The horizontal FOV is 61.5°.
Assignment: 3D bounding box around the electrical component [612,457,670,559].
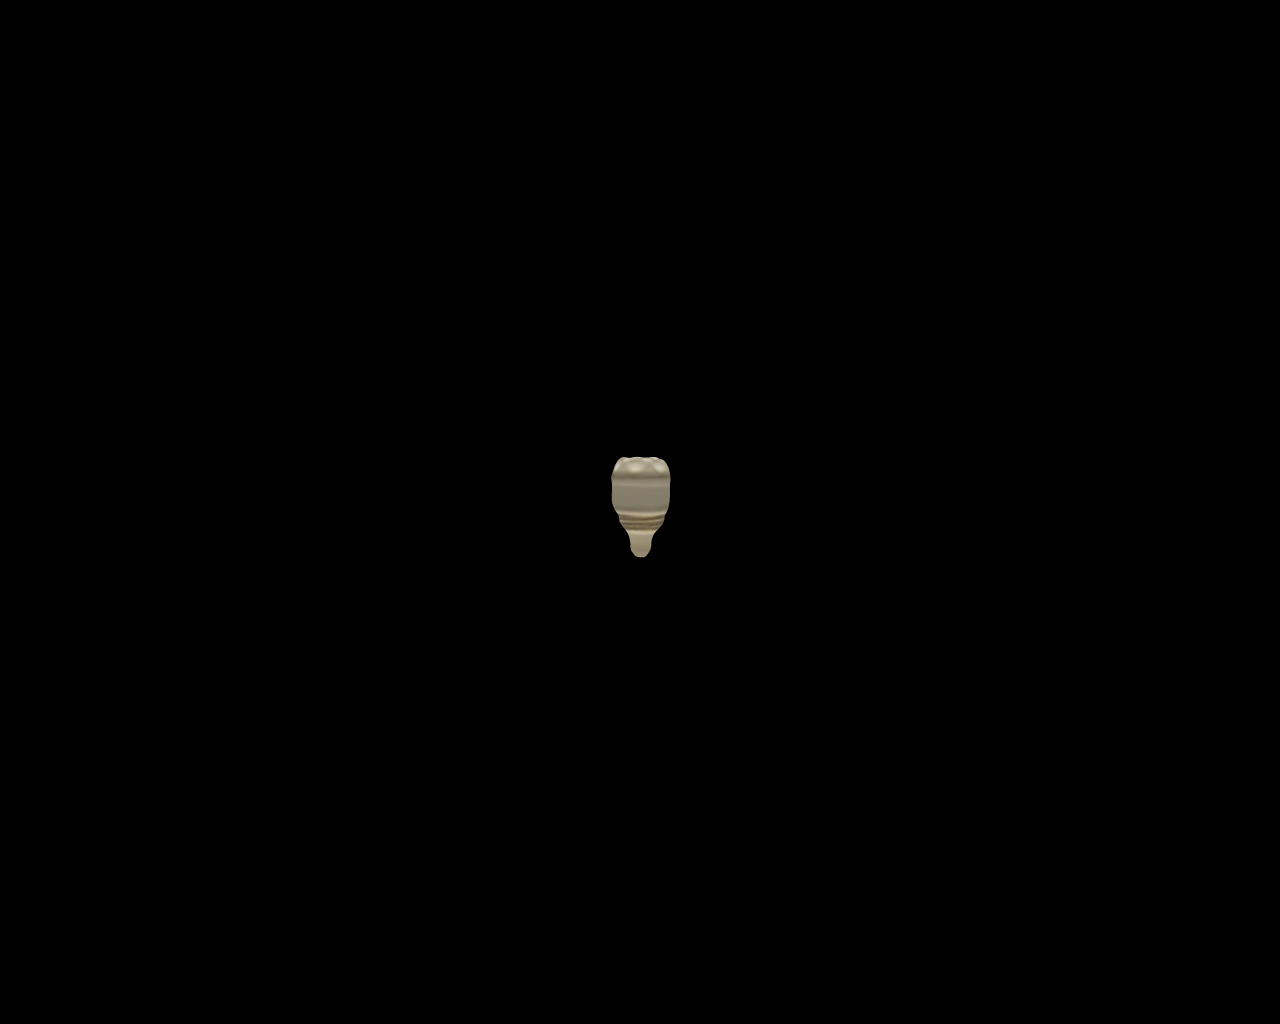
[{"bbox_3d":[0.001,-0.003,0.650,0.035,0.061,0.035,0,4,0],"label":"electrical component"}]
